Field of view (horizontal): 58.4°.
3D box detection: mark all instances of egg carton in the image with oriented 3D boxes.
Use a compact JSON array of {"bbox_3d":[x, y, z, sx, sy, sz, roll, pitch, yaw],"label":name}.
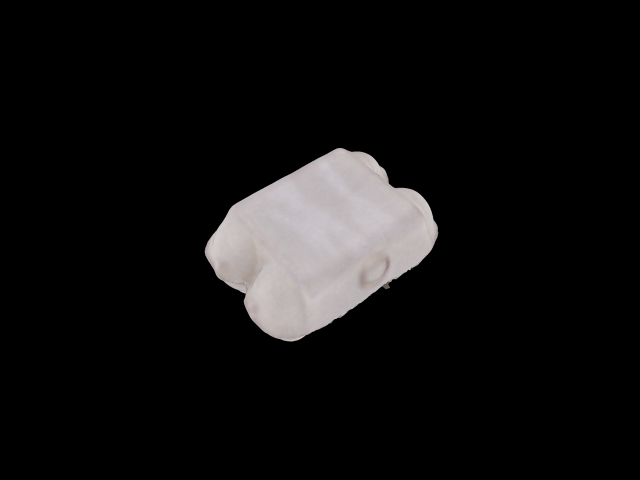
[{"bbox_3d":[0.004,0.001,0.400,0.150,0.069,0.107,-33,58,-24],"label":"egg carton"}]
